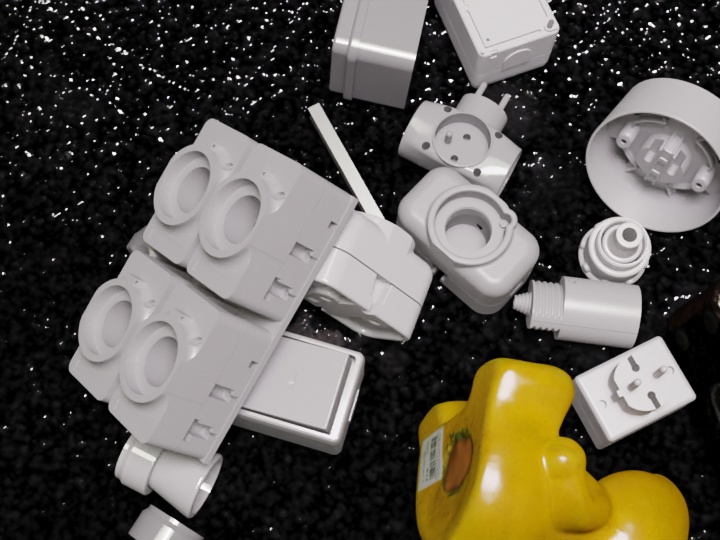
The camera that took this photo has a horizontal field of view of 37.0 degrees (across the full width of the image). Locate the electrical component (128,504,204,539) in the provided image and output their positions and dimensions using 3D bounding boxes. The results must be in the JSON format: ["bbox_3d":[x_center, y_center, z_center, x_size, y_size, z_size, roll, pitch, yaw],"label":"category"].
[{"bbox_3d":[-0.130,0.181,0.673,0.045,0.045,0.055,30,74,9],"label":"electrical component"}]

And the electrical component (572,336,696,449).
[{"bbox_3d":[0.178,0.076,0.694,0.066,0.076,0.047,-25,74,-8],"label":"electrical component"}]

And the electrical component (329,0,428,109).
[{"bbox_3d":[0.018,-0.183,0.774,0.057,0.078,0.113,13,72,0],"label":"electrical component"}]

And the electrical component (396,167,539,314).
[{"bbox_3d":[0.072,-0.021,0.733,0.095,0.059,0.053,42,76,12],"label":"electrical component"}]

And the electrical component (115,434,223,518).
[{"bbox_3d":[-0.123,0.127,0.691,0.055,0.045,0.045,25,74,8],"label":"electrical component"}]

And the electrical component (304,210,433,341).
[{"bbox_3d":[0.000,0.000,0.707,0.054,0.095,0.059,3,65,47],"label":"electrical component"}]

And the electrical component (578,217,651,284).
[{"bbox_3d":[0.176,-0.016,0.730,0.048,0.062,0.048,0,77,2],"label":"electrical component"}]

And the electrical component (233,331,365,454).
[{"bbox_3d":[-0.050,0.074,0.700,0.096,0.061,0.061,16,73,4],"label":"electrical component"}]

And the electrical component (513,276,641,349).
[{"bbox_3d":[0.144,0.027,0.726,0.081,0.043,0.043,7,72,2],"label":"electrical component"}]

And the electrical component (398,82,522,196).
[{"bbox_3d":[0.079,-0.098,0.765,0.077,0.044,0.079,28,74,8],"label":"electrical component"}]

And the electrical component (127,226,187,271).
[{"bbox_3d":[-0.125,-0.020,0.738,0.062,0.043,0.043,-39,77,-14],"label":"electrical component"}]

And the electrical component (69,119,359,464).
[{"bbox_3d":[-0.098,0.009,0.669,0.105,0.060,0.186,31,92,43],"label":"electrical component"}]

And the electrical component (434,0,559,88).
[{"bbox_3d":[0.095,-0.190,0.786,0.062,0.061,0.096,-20,73,-7],"label":"electrical component"}]

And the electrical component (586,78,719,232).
[{"bbox_3d":[0.210,-0.080,0.736,0.099,0.099,0.064,33,69,9],"label":"electrical component"}]
